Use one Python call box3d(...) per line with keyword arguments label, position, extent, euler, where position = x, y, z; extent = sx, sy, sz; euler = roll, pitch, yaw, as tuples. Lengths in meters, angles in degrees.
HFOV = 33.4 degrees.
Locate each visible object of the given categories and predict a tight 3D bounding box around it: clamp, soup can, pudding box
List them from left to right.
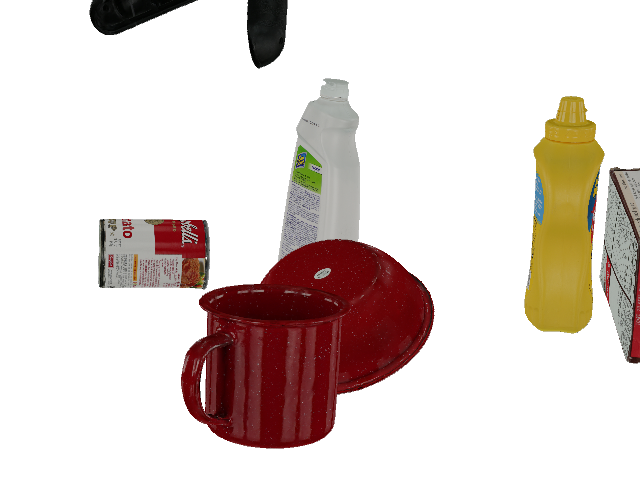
box3d(label="soup can", position=(-0.162, 0.013, 1.029), extent=(0.102, 0.068, 0.068), euler=(1, 0, -13))
box3d(label="clamp", position=(-0.033, -0.154, 0.596), extent=(0.120, 0.171, 0.039), euler=(28, -31, 28))
box3d(label="pudding box", position=(0.212, 0.013, 0.699), extent=(0.039, 0.090, 0.113), euler=(-1, 28, 4))

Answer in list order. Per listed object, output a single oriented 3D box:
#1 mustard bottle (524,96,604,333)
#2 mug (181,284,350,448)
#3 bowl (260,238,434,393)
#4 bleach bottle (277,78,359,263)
box3d(label="mustard bottle", position=(0.206, -0.026, 0.900), extent=(0.058, 0.192, 0.096), euler=(4, 19, 13))
box3d(label="mug", position=(-0.037, 0.078, 0.650), extent=(0.093, 0.081, 0.117), euler=(12, 14, 38))
box3d(label="bowl", position=(0.008, 0.048, 0.855), extent=(0.162, 0.055, 0.162), euler=(-10, 36, 7))
box3d(label="bleach bottle", position=(0.007, -0.052, 1.193), extent=(0.067, 0.251, 0.103), euler=(-7, 22, -40))
